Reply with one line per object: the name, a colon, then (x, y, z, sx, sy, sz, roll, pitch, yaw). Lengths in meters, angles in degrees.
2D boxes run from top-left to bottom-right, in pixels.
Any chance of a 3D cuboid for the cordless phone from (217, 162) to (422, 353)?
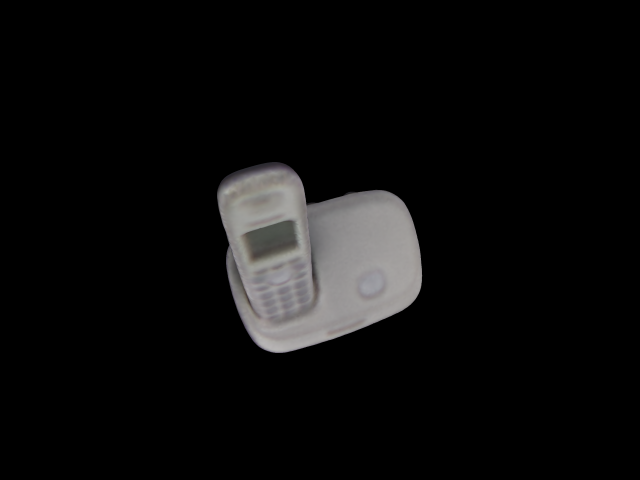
cordless phone: (0.004, 0.001, 0.400, 0.147, 0.185, 0.094, -20, 66, -9)
